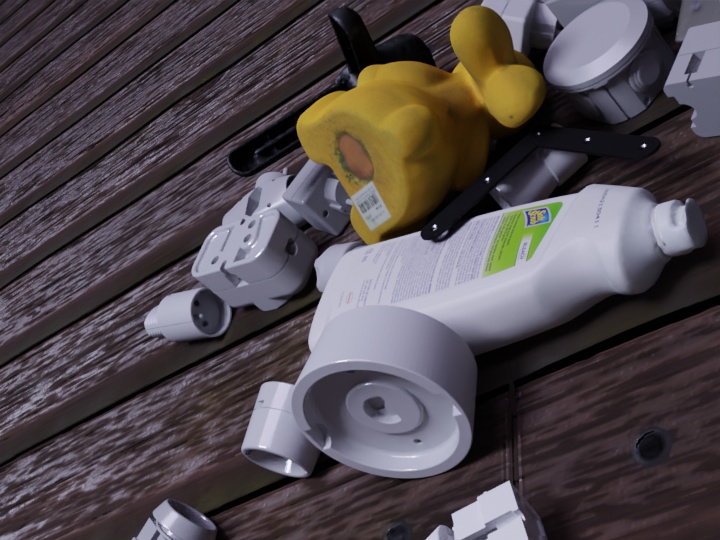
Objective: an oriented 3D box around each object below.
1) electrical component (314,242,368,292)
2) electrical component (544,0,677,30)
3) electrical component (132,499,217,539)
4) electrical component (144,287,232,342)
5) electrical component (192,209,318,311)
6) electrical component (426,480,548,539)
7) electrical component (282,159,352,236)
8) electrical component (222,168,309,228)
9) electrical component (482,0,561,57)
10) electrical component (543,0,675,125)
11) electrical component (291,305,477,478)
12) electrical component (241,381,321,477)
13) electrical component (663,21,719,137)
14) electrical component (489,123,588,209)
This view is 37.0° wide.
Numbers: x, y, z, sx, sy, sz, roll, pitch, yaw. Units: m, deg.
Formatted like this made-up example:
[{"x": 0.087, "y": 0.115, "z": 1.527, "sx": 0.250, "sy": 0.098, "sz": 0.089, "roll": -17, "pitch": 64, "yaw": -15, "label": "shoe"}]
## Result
[{"x": 0.000, "y": 0.000, "z": 0.795, "sx": 0.062, "sy": 0.043, "sz": 0.043, "roll": -9, "pitch": 48, "yaw": 43, "label": "electrical component"}, {"x": 0.183, "y": -0.203, "z": 0.778, "sx": 0.096, "sy": 0.061, "sz": 0.061, "roll": -10, "pitch": 47, "yaw": 45, "label": "electrical component"}, {"x": -0.130, "y": 0.192, "z": 0.741, "sx": 0.055, "sy": 0.048, "sz": 0.066, "roll": -59, "pitch": 32, "yaw": -3, "label": "electrical component"}, {"x": -0.154, "y": 0.041, "z": 0.938, "sx": 0.081, "sy": 0.043, "sz": 0.043, "roll": -11, "pitch": 47, "yaw": 45, "label": "electrical component"}, {"x": -0.084, "y": -0.005, "z": 0.888, "sx": 0.095, "sy": 0.059, "sz": 0.053, "roll": -14, "pitch": 45, "yaw": 43, "label": "electrical component"}, {"x": 0.066, "y": 0.146, "z": 0.552, "sx": 0.055, "sy": 0.048, "sz": 0.066, "roll": -31, "pitch": 34, "yaw": 13, "label": "electrical component"}, {"x": -0.013, "y": -0.066, "z": 0.881, "sx": 0.065, "sy": 0.047, "sz": 0.077, "roll": -54, "pitch": 32, "yaw": -10, "label": "electrical component"}, {"x": -0.077, "y": -0.060, "z": 0.956, "sx": 0.077, "sy": 0.043, "sz": 0.079, "roll": -27, "pitch": 37, "yaw": 30, "label": "electrical component"}, {"x": 0.135, "y": -0.191, "z": 0.832, "sx": 0.076, "sy": 0.047, "sz": 0.083, "roll": 13, "pitch": 43, "yaw": 14, "label": "electrical component"}, {"x": 0.171, "y": -0.143, "z": 0.736, "sx": 0.080, "sy": 0.051, "sz": 0.080, "roll": -31, "pitch": 35, "yaw": 25, "label": "electrical component"}, {"x": 0.019, "y": 0.068, "z": 0.641, "sx": 0.108, "sy": 0.108, "sz": 0.060, "roll": -23, "pitch": 33, "yaw": 35, "label": "electrical component"}, {"x": -0.049, "y": 0.109, "z": 0.725, "sx": 0.055, "sy": 0.055, "sz": 0.047, "roll": -9, "pitch": 52, "yaw": 46, "label": "electrical component"}, {"x": 0.235, "y": -0.119, "z": 0.632, "sx": 0.089, "sy": 0.050, "sz": 0.055, "roll": -2, "pitch": 54, "yaw": 50, "label": "electrical component"}, {"x": 0.120, "y": -0.067, "z": 0.725, "sx": 0.065, "sy": 0.044, "sz": 0.044, "roll": -42, "pitch": 31, "yaw": 1, "label": "electrical component"}]
